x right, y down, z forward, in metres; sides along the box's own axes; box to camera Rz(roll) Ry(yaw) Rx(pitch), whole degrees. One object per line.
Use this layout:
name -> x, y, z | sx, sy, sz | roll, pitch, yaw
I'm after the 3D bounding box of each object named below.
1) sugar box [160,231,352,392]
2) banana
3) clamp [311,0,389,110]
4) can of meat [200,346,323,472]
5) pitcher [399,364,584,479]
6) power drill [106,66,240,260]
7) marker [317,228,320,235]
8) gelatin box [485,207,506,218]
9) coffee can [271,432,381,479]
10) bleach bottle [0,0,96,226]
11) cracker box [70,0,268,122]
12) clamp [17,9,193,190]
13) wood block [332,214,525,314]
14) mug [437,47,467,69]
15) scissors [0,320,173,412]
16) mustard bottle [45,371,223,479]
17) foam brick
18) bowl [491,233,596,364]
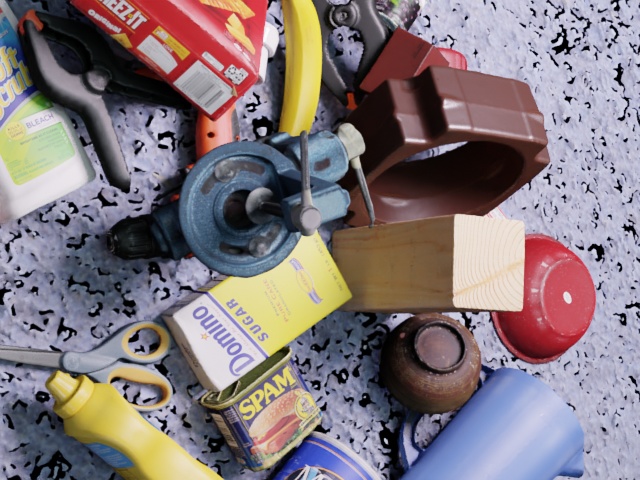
sugar box -> -0.061, 0.066, 1.071 | 0.176, 0.048, 0.093 | -36, 104, -25
banana -> -0.026, -0.179, 1.108 | 0.069, 0.037, 0.198 | -25, 122, -45
clamp -> 0.032, -0.246, 1.132 | 0.164, 0.036, 0.210 | -12, 105, 5
can of meat -> -0.056, 0.169, 1.071 | 0.102, 0.058, 0.084 | -36, 108, -29
pitcher -> 0.159, 0.255, 1.169 | 0.242, 0.149, 0.145 | -39, 122, -25
power drill -> -0.132, -0.077, 1.042 | 0.184, 0.057, 0.187 | -9, 94, -36
marker -> -0.007, 0.001, 1.136 | 0.020, 0.020, 0.121 | -16, 95, -32
gelatin box -> 0.172, -0.016, 1.245 | 0.073, 0.030, 0.089 | 48, 64, -19
coffee can -> -0.015, 0.277, 1.060 | 0.140, 0.103, 0.102 | -48, 111, -25
bleach bottle -> -0.297, -0.145, 0.939 | 0.102, 0.068, 0.251 | -32, 101, -32
cracker box -> -0.127, -0.230, 0.981 | 0.164, 0.072, 0.213 | 39, 29, -25
clamp -> -0.202, -0.128, 0.946 | 0.171, 0.039, 0.120 | 34, 57, -21
wood block -> 0.105, 0.029, 1.094 | 0.090, 0.207, 0.090 | 6, 83, -33
mug -> 0.135, -0.163, 1.197 | 0.117, 0.093, 0.081 | 6, 78, -23
scissors -> -0.219, 0.098, 0.996 | 0.201, 0.016, 0.096 | 30, 69, -27
mustard bottle -> -0.174, 0.185, 0.970 | 0.191, 0.096, 0.058 | 45, 66, -21
foam brick -> 0.090, -0.174, 1.130 | 0.078, 0.053, 0.051 | -57, 150, 1
bowl -> 0.283, 0.070, 1.294 | 0.161, 0.055, 0.162 | 3, 84, -32
